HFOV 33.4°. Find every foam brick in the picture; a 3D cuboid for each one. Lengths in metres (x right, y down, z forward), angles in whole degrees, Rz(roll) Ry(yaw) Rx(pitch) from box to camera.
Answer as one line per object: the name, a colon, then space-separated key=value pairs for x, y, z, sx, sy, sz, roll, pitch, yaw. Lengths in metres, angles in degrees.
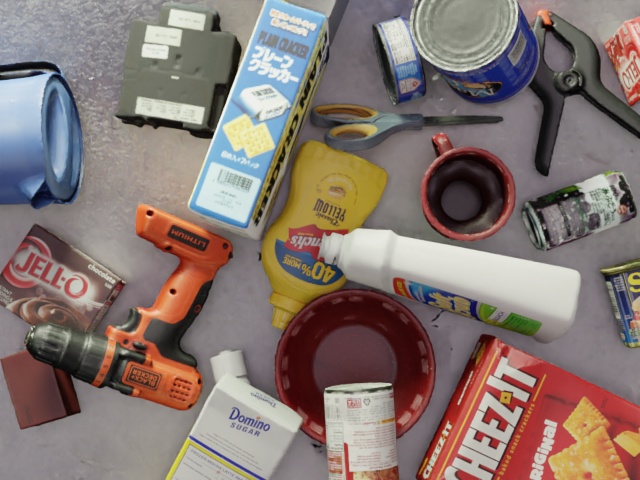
foam brick: x=-0.287 y=0.150 z=1.097 sx=0.053 sy=0.051 sz=0.078 roll=-17 pitch=85 yaw=2

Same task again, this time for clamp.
clamp: x=0.269 y=-0.159 z=1.105 sx=0.120 sy=0.039 sz=0.171 roll=-10 pitch=86 yaw=2

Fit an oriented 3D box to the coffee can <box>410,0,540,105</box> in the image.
coffee can: x=0.155 y=-0.198 z=1.050 sx=0.103 sy=0.140 sz=0.103 roll=-2 pitch=83 yaw=19

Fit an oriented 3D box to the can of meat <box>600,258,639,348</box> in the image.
can of meat: x=0.345 y=0.057 z=1.079 sx=0.102 sy=0.057 sz=0.084 roll=-15 pitch=88 yaw=1

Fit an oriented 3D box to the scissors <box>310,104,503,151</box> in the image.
scissors: x=0.088 y=-0.113 z=1.092 sx=0.202 sy=0.096 sz=0.016 roll=6 pitch=124 yaw=4

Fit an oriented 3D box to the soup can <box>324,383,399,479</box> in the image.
soup can: x=0.040 y=0.190 z=1.018 sx=0.068 sy=0.068 sz=0.102 roll=-4 pitch=86 yaw=2

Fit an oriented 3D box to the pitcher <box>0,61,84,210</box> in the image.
pitcher: x=-0.371 y=-0.103 z=1.089 sx=0.243 sy=0.149 sz=0.145 roll=-3 pitch=101 yaw=5

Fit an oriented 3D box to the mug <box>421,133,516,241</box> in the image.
mug: x=0.141 y=-0.053 z=1.081 sx=0.093 sy=0.081 sz=0.117 roll=-26 pitch=86 yaw=0

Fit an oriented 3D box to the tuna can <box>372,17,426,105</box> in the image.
tuna can: x=0.081 y=-0.183 z=1.091 sx=0.033 sy=0.086 sz=0.086 roll=-16 pitch=85 yaw=-1

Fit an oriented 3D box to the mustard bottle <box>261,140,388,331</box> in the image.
mustard bottle: x=-0.007 y=0.001 z=1.093 sx=0.096 sy=0.058 sz=0.191 roll=22 pitch=88 yaw=-12

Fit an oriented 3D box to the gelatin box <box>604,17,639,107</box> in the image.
gelatin box: x=0.323 y=-0.181 z=1.080 sx=0.030 sy=0.089 sz=0.073 roll=-21 pitch=86 yaw=0

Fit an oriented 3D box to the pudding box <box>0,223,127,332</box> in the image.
pudding box: x=-0.273 y=0.050 z=1.109 sx=0.113 sy=0.039 sz=0.090 roll=32 pitch=86 yaw=3

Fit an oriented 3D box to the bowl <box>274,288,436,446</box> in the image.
bowl: x=0.035 y=0.130 z=1.084 sx=0.162 sy=0.055 sz=0.162 roll=0 pitch=86 yaw=2

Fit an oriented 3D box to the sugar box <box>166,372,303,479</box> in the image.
sugar box: x=-0.097 y=0.229 z=1.061 sx=0.093 sy=0.048 sz=0.176 roll=30 pitch=105 yaw=3

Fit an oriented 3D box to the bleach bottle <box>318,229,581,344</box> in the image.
bleach bottle: x=0.122 y=0.038 z=1.056 sx=0.251 sy=0.102 sz=0.068 roll=14 pitch=73 yaw=-1

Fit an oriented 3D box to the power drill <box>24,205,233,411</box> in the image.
power drill: x=-0.181 y=0.063 z=1.073 sx=0.184 sy=0.057 sz=0.187 roll=23 pitch=87 yaw=-22

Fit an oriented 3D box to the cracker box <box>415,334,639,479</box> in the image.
cracker box: x=0.227 y=0.212 z=1.052 sx=0.213 sy=0.072 sz=0.164 roll=26 pitch=85 yaw=-3
